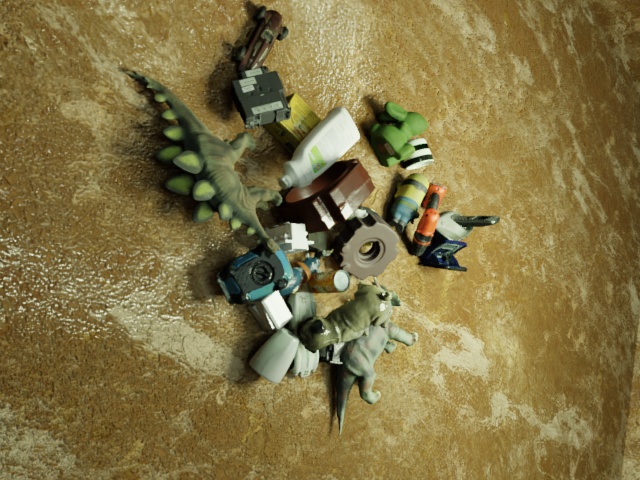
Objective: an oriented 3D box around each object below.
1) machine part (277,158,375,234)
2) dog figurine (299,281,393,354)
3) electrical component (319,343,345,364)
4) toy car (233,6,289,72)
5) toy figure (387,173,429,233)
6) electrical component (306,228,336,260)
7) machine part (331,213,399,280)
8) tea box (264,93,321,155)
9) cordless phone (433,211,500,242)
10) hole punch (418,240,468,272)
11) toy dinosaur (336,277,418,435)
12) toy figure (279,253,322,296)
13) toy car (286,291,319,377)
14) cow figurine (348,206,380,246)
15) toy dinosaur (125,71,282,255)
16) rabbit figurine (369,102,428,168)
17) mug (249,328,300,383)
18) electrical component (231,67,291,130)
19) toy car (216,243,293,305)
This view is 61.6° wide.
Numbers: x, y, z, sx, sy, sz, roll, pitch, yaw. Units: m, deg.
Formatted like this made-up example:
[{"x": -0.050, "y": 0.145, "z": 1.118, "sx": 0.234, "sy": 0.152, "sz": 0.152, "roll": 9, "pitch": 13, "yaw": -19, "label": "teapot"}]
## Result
[{"x": 0.011, "y": -0.105, "z": 1.271, "sx": 0.201, "sy": 0.201, "sz": 0.087, "roll": -48, "pitch": 116, "yaw": -33, "label": "machine part"}, {"x": 0.060, "y": 0.179, "z": 1.221, "sx": 0.190, "sy": 0.172, "sz": 0.121, "roll": -15, "pitch": 58, "yaw": -46, "label": "dog figurine"}, {"x": 0.025, "y": 0.243, "z": 1.320, "sx": 0.047, "sy": 0.075, "sz": 0.119, "roll": 15, "pitch": 79, "yaw": -39, "label": "electrical component"}, {"x": -0.140, "y": -0.474, "z": 1.294, "sx": 0.089, "sy": 0.053, "sz": 0.202, "roll": 39, "pitch": 60, "yaw": -34, "label": "toy car"}, {"x": 0.258, "y": -0.111, "z": 1.554, "sx": 0.082, "sy": 0.089, "sz": 0.180, "roll": 40, "pitch": 63, "yaw": -21, "label": "toy figure"}, {"x": -0.003, "y": -0.003, "z": 1.344, "sx": 0.078, "sy": 0.045, "sz": 0.102, "roll": 30, "pitch": 55, "yaw": -34, "label": "electrical component"}, {"x": 0.121, "y": 0.021, "z": 1.390, "sx": 0.179, "sy": 0.056, "sz": 0.179, "roll": -10, "pitch": 121, "yaw": -18, "label": "machine part"}, {"x": -0.044, "y": -0.266, "z": 1.333, "sx": 0.169, "sy": 0.068, "sz": 0.098, "roll": 43, "pitch": 61, "yaw": -28, "label": "tea box"}, {"x": 0.444, "y": -0.038, "z": 1.644, "sx": 0.146, "sy": 0.184, "sz": 0.088, "roll": -25, "pitch": 105, "yaw": -40, "label": "cordless phone"}, {"x": 0.372, "y": 0.046, "z": 1.614, "sx": 0.142, "sy": 0.116, "sz": 0.092, "roll": 3, "pitch": 89, "yaw": -39, "label": "hole punch"}, {"x": 0.110, "y": 0.273, "z": 1.370, "sx": 0.192, "sy": 0.131, "sz": 0.405, "roll": 43, "pitch": 62, "yaw": -13, "label": "toy dinosaur"}, {"x": -0.060, "y": 0.083, "z": 1.283, "sx": 0.154, "sy": 0.058, "sz": 0.064, "roll": -30, "pitch": 109, "yaw": -44, "label": "toy figure"}, {"x": -0.043, "y": 0.223, "z": 1.278, "sx": 0.073, "sy": 0.056, "sz": 0.201, "roll": 1, "pitch": 83, "yaw": -41, "label": "toy car"}, {"x": 0.112, "y": -0.061, "z": 1.440, "sx": 0.167, "sy": 0.068, "sz": 0.098, "roll": 40, "pitch": 55, "yaw": -33, "label": "cow figurine"}, {"x": -0.229, "y": -0.162, "z": 1.124, "sx": 0.198, "sy": 0.105, "sz": 0.471, "roll": -31, "pitch": 88, "yaw": -42, "label": "toy dinosaur"}, {"x": 0.226, "y": -0.313, "z": 1.543, "sx": 0.170, "sy": 0.121, "sz": 0.159, "roll": -38, "pitch": 87, "yaw": -22, "label": "rabbit figurine"}, {"x": -0.090, "y": 0.253, "z": 1.200, "sx": 0.107, "sy": 0.081, "sz": 0.109, "roll": -54, "pitch": 160, "yaw": 1, "label": "mug"}, {"x": -0.139, "y": -0.329, "z": 1.230, "sx": 0.115, "sy": 0.058, "sz": 0.134, "roll": -16, "pitch": 74, "yaw": -17, "label": "electrical component"}, {"x": -0.147, "y": 0.081, "z": 1.174, "sx": 0.162, "sy": 0.103, "sz": 0.109, "roll": -29, "pitch": 88, "yaw": -20, "label": "toy car"}]
